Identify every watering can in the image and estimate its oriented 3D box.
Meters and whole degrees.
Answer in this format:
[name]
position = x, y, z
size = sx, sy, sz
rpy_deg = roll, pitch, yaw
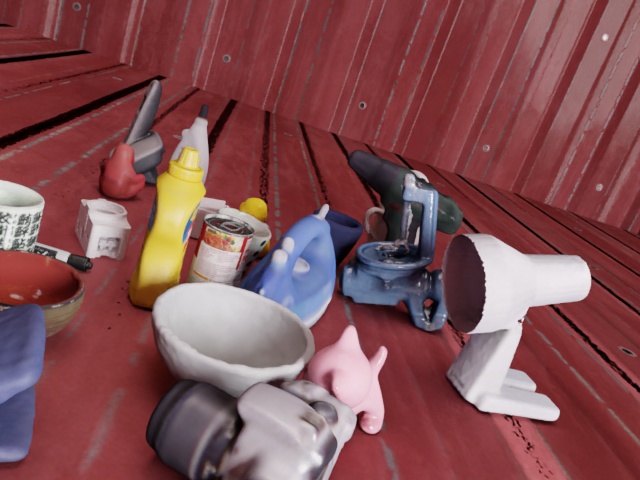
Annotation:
[watering can]
position = 0.164, -0.044, 1.128
size = 0.100, 0.194, 0.173
rpy_deg = 31, 21, 32

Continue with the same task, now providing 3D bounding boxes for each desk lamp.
[desk lamp]
position = 0.238, 0.104, 0.731
size = 0.204, 0.213, 0.117
rpy_deg = 14, 18, -19

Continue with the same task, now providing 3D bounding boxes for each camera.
[camera]
position = -0.054, 0.153, 0.456
size = 0.136, 0.101, 0.143
rpy_deg = 25, 18, 16

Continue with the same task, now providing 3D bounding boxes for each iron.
[iron]
position = -0.040, 0.036, 0.756
size = 0.118, 0.141, 0.259
rpy_deg = 22, 18, 8

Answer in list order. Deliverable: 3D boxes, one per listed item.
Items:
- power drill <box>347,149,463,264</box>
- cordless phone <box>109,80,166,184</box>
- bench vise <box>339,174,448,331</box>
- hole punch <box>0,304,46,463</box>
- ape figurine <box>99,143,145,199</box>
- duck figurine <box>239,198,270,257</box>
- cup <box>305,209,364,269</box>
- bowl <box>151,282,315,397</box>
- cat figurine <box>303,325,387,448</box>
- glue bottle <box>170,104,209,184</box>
[power drill]
position = 0.128, -0.031, 1.027
size = 0.229, 0.208, 0.075
rpy_deg = 19, 17, -3
[cordless phone]
position = -0.341, -0.213, 1.104
size = 0.094, 0.185, 0.147
rpy_deg = 9, 20, -30
[bench vise]
position = 0.155, 0.016, 0.895
size = 0.208, 0.220, 0.121
rpy_deg = 14, 18, -17
[hole punch]
position = -0.256, 0.100, 0.415
size = 0.101, 0.091, 0.108
rpy_deg = 10, 20, -29
[ape figurine]
position = -0.340, -0.121, 0.984
size = 0.077, 0.092, 0.076
rpy_deg = 23, 18, 10
[duck figurine]
position = -0.114, -0.026, 0.956
size = 0.078, 0.086, 0.104
rpy_deg = 9, 20, -31
[cup]
position = 0.009, 0.004, 0.984
size = 0.118, 0.095, 0.091
rpy_deg = 6, 22, -38
[bowl]
position = -0.093, 0.113, 0.578
size = 0.167, 0.075, 0.167
rpy_deg = 18, 17, -6
[cat figurine]
position = 0.027, 0.138, 0.561
size = 0.067, 0.118, 0.128
rpy_deg = 31, 20, 31
[glue bottle]
position = -0.252, -0.188, 1.145
size = 0.078, 0.173, 0.037
rpy_deg = 23, 18, 11
